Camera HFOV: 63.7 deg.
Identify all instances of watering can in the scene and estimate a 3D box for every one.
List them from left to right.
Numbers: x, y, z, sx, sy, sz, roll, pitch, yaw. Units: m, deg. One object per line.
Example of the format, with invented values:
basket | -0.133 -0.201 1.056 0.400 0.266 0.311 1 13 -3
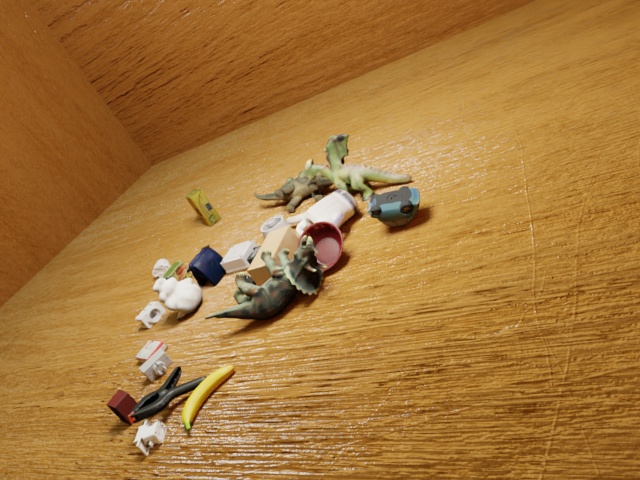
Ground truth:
watering can | 0.005 -0.090 1.779 0.225 0.102 0.350 -36 22 -10

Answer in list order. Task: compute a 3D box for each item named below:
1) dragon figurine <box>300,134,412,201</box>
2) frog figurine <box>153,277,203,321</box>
dragon figurine | 0.105 -0.263 1.826 0.407 0.239 0.125 -14 25 35
frog figurine | -0.484 0.180 1.766 0.122 0.157 0.140 -7 35 39
